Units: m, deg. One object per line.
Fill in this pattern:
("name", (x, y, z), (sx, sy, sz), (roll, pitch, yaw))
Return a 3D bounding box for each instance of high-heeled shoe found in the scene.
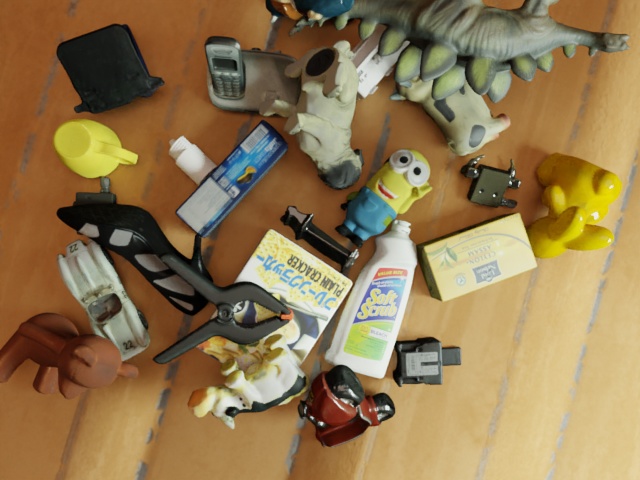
("high-heeled shoe", (-0.285, 0.032, 0.837), (0.249, 0.086, 0.145), (14, 115, -1))

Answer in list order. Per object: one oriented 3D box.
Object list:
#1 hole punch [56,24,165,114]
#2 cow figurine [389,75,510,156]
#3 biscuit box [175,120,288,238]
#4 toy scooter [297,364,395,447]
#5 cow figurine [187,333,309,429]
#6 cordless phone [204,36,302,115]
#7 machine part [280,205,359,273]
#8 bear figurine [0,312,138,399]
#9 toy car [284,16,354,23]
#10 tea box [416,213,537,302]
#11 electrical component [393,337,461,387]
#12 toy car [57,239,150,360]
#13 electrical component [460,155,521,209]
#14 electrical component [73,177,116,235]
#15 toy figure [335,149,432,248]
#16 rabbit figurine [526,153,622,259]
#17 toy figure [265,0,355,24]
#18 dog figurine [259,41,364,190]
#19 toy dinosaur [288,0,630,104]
("hole punch", (-0.329, -0.268, 0.836), (0.142, 0.092, 0.115), (-23, 121, -7))
("cow figurine", (0.200, -0.225, 0.871), (0.127, 0.085, 0.195), (-32, 87, -13))
("biscuit box", (-0.137, -0.096, 0.853), (0.059, 0.063, 0.202), (43, 86, -3))
("toy scooter", (0.026, 0.269, 0.841), (0.135, 0.075, 0.183), (-35, 134, 15))
("cow figurine", (-0.103, 0.220, 0.786), (0.167, 0.068, 0.098), (-30, 112, -3))
("cordless phone", (-0.098, -0.255, 0.796), (0.147, 0.184, 0.088), (4, 85, -5))
("machine part", (-0.002, -0.003, 0.857), (0.139, 0.084, 0.039), (37, 67, -3))
("bear figurine", (-0.366, 0.182, 0.772), (0.196, 0.120, 0.132), (20, 76, 37))
("toy car", (0.000, -0.409, 0.846), (0.162, 0.103, 0.109), (11, 90, -3))
("tea box", (0.253, 0.027, 0.882), (0.170, 0.068, 0.098), (-21, 91, -5))
("electrical component", (0.180, 0.200, 0.886), (0.119, 0.048, 0.074), (1, 90, -3))
("toy car", (-0.337, 0.092, 0.838), (0.073, 0.056, 0.201), (-28, 93, -4))
("electrical component", (0.286, -0.098, 0.900), (0.102, 0.045, 0.078), (8, 118, -2))
("electrical component", (-0.359, -0.054, 0.854), (0.063, 0.021, 0.094), (2, 90, -4))
("toy figure", (0.100, -0.071, 0.865), (0.082, 0.089, 0.180), (38, 96, -20))
("rabbit figurine", (0.404, -0.037, 0.868), (0.122, 0.162, 0.173), (32, 105, -16))
("toy figure", (-0.023, -0.351, 0.775), (0.155, 0.057, 0.064), (13, 54, 33))
("dog figurine", (0.028, -0.181, 0.819), (0.172, 0.190, 0.121), (-43, 48, 11))
("toy dinosaur", (0.194, -0.310, 0.776), (0.472, 0.105, 0.198), (16, 90, 11))
